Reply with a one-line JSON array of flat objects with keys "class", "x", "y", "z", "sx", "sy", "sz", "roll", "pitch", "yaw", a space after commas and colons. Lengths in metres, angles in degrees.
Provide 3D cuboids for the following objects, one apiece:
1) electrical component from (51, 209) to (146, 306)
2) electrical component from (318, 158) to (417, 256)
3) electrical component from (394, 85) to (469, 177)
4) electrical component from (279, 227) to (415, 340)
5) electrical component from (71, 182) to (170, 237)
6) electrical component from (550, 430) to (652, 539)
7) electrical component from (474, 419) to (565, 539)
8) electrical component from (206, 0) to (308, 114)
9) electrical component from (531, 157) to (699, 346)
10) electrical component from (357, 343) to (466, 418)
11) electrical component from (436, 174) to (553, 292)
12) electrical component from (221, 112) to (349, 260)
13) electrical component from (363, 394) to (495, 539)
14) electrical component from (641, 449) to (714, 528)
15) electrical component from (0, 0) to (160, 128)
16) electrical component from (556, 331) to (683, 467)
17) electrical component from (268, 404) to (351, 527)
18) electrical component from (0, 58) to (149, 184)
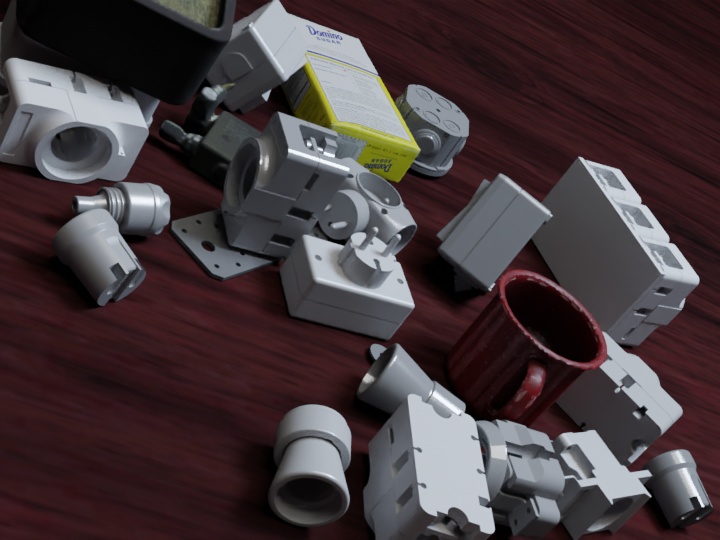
[{"class": "electrical component", "x": -0.156, "y": -0.007, "z": 0.644, "sx": 0.046, "sy": 0.040, "sz": 0.040, "roll": 52, "pitch": 34, "yaw": 12}, {"class": "electrical component", "x": -0.006, "y": -0.044, "z": 0.828, "sx": 0.077, "sy": 0.044, "sz": 0.079, "roll": 47, "pitch": 29, "yaw": 17}, {"class": "electrical component", "x": 0.059, "y": -0.129, "z": 0.997, "sx": 0.080, "sy": 0.051, "sz": 0.080, "roll": 25, "pitch": 33, "yaw": -17}, {"class": "electrical component", "x": 0.000, "y": 0.000, "z": 0.748, "sx": 0.083, "sy": 0.075, "sz": 0.047, "roll": 16, "pitch": 37, "yaw": -29}, {"class": "electrical component", "x": -0.155, "y": -0.040, "z": 0.691, "sx": 0.061, "sy": 0.035, "sz": 0.035, "roll": 2, "pitch": 45, "yaw": -39}, {"class": "electrical component", "x": 0.156, "y": 0.146, "z": 0.740, "sx": 0.081, "sy": 0.042, "sz": 0.063, "roll": 3, "pitch": 41, "yaw": -42}, {"class": "electrical component", "x": 0.087, "y": 0.128, "z": 0.682, "sx": 0.057, "sy": 0.058, "sz": 0.078, "roll": 20, "pitch": 35, "yaw": -30}, {"class": "electrical component", "x": -0.086, "y": -0.181, "z": 0.906, "sx": 0.061, "sy": 0.062, "sz": 0.096, "roll": 55, "pitch": 26, "yaw": -20}, {"class": "electrical component", "x": 0.226, "y": -0.016, "z": 0.972, "sx": 0.062, "sy": 0.089, "sz": 0.150, "roll": 9, "pitch": 40, "yaw": -36}, {"class": "electrical component", "x": 0.036, "y": 0.085, "z": 0.706, "sx": 0.065, "sy": 0.044, "sz": 0.044, "roll": 37, "pitch": 31, "yaw": -8}, {"class": "electrical component", "x": 0.101, "y": -0.026, "z": 0.869, "sx": 0.061, "sy": 0.096, "sz": 0.062, "roll": 40, "pitch": 3, "yaw": 5}, {"class": "electrical component", "x": -0.058, "y": -0.058, "z": 0.746, "sx": 0.056, "sy": 0.089, "sz": 0.050, "roll": 15, "pitch": 37, "yaw": -30}, {"class": "electrical component", "x": 0.038, "y": 0.129, "z": 0.634, "sx": 0.050, "sy": 0.055, "sz": 0.089, "roll": 23, "pitch": 34, "yaw": -20}, {"class": "electrical component", "x": 0.236, "y": 0.162, "z": 0.796, "sx": 0.040, "sy": 0.040, "sz": 0.046, "roll": 10, "pitch": 46, "yaw": -36}, {"class": "electrical component", "x": -0.200, "y": -0.149, "z": 0.771, "sx": 0.113, "sy": 0.057, "sz": 0.078, "roll": 15, "pitch": 37, "yaw": -30}, {"class": "electrical component", "x": 0.197, "y": 0.098, "z": 0.832, "sx": 0.089, "sy": 0.050, "sz": 0.056, "roll": 47, "pitch": 34, "yaw": 16}, {"class": "electrical component", "x": -0.028, "y": 0.110, "z": 0.607, "sx": 0.045, "sy": 0.045, "sz": 0.055, "roll": 26, "pitch": 33, "yaw": -16}, {"class": "electrical component", "x": -0.193, "y": -0.095, "z": 0.712, "sx": 0.089, "sy": 0.050, "sz": 0.055, "roll": 8, "pitch": 42, "yaw": -38}]
